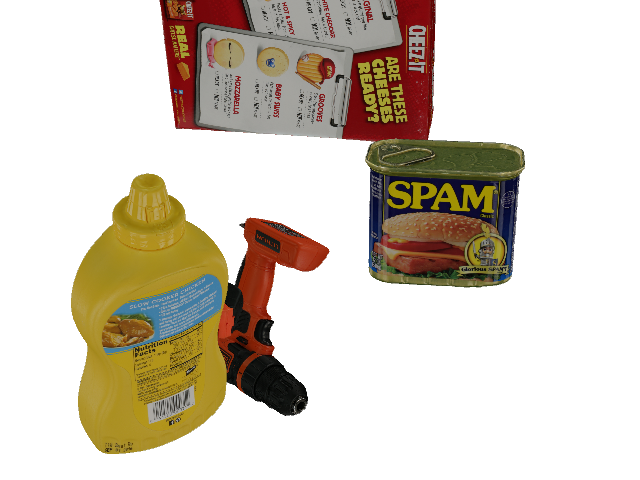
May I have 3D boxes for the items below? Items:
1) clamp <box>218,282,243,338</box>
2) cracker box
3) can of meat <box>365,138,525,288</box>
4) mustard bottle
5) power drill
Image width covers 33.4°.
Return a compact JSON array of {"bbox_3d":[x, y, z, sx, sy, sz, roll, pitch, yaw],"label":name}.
[{"bbox_3d":[-0.117,0.045,1.007,0.120,0.039,0.172,-17,30,-35],"label":"clamp"},{"bbox_3d":[-0.016,-0.168,0.854,0.214,0.164,0.072,4,35,10],"label":"cracker box"},{"bbox_3d":[0.081,-0.018,0.707,0.102,0.084,0.057,3,25,8],"label":"can of meat"},{"bbox_3d":[-0.103,0.042,0.648,0.096,0.192,0.058,-19,45,-27],"label":"mustard bottle"},{"bbox_3d":[-0.057,0.081,1.187,0.185,0.188,0.057,28,11,41],"label":"power drill"}]
